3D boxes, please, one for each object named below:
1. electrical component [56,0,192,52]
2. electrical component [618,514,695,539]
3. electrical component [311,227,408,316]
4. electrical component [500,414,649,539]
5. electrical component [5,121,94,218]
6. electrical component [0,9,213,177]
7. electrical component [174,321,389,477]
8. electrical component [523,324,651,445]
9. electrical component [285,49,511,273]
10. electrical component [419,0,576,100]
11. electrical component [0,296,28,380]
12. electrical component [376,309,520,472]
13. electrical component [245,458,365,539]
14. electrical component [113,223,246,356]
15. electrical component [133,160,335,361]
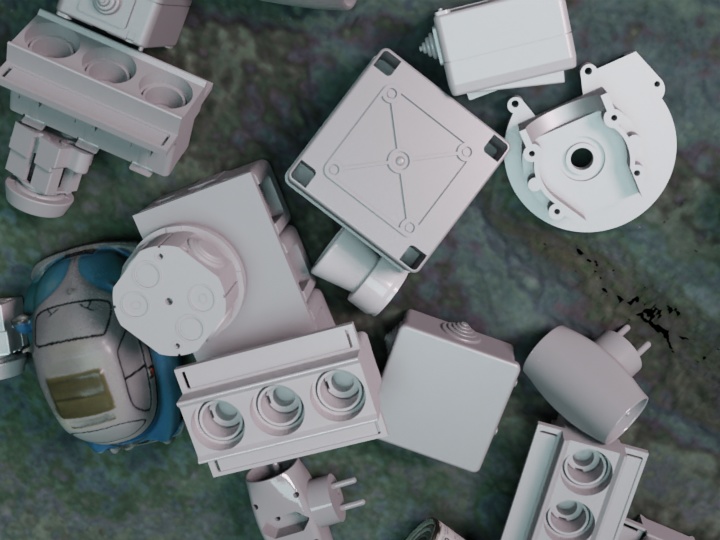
[{"bbox_3d":[-0.148,-0.182,0.692,0.062,0.096,0.061,24,104,-1],"label":"electrical component"},{"bbox_3d":[0.205,0.254,0.796,0.079,0.063,0.121,23,107,-1],"label":"electrical component"},{"bbox_3d":[0.000,0.000,0.755,0.055,0.045,0.045,37,107,-5],"label":"electrical component"},{"bbox_3d":[0.149,0.168,0.778,0.079,0.063,0.121,15,107,2],"label":"electrical component"},{"bbox_3d":[-0.221,-0.070,0.757,0.066,0.048,0.055,31,111,21],"label":"electrical component"},{"bbox_3d":[-0.173,-0.117,0.727,0.121,0.078,0.063,23,137,-1],"label":"electrical component"},{"bbox_3d":[-0.049,0.081,0.708,0.121,0.063,0.078,-15,104,10],"label":"electrical component"},{"bbox_3d":[0.169,0.068,0.750,0.079,0.043,0.077,-38,63,-19],"label":"electrical component"},{"bbox_3d":[0.024,-0.071,0.712,0.109,0.056,0.108,37,90,-5],"label":"electrical component"},{"bbox_3d":[0.087,-0.145,0.694,0.096,0.061,0.061,-12,104,10],"label":"electrical component"},{"bbox_3d":[-0.276,0.052,0.801,0.066,0.048,0.055,-5,98,8],"label":"electrical component"},{"bbox_3d":[0.058,0.084,0.771,0.100,0.048,0.099,19,107,0],"label":"electrical component"},{"bbox_3d":[-0.036,0.177,0.811,0.079,0.043,0.077,-19,103,11],"label":"electrical component"},{"bbox_3d":[-0.118,0.013,0.702,0.080,0.051,0.080,2,106,6],"label":"electrical component"},{"bbox_3d":[-0.082,0.009,0.758,0.089,0.061,0.150,-19,103,11],"label":"electrical component"}]
